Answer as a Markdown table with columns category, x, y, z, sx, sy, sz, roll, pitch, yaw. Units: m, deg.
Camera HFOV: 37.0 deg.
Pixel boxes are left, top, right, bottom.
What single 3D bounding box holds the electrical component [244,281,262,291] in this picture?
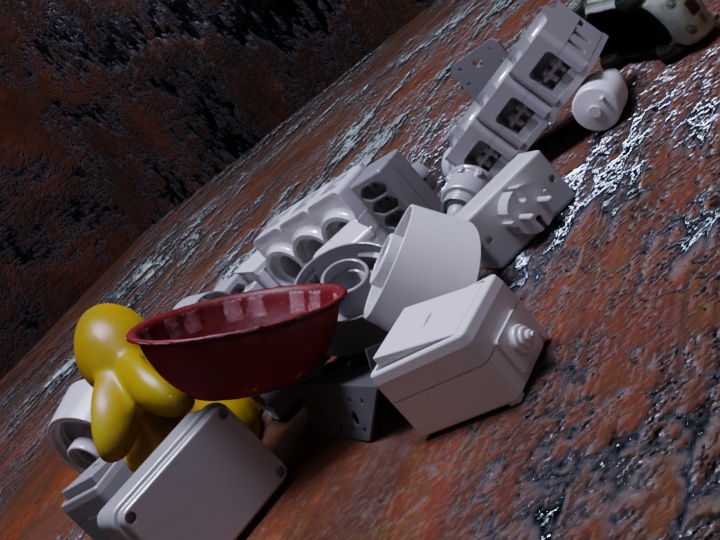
| category | x | y | z | sx | sy | sz | roll | pitch | yaw |
| --- | --- | --- | --- | --- | --- | --- | --- | --- | --- |
| electrical component | -0.092 | 0.039 | 1.098 | 0.048 | 0.062 | 0.048 | -39 | 13 | 11 |

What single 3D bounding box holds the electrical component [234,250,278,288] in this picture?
| category | x | y | z | sx | sy | sz | roll | pitch | yaw |
| --- | --- | --- | --- | --- | --- | --- | --- | --- | --- |
| electrical component | -0.059 | -0.026 | 1.217 | 0.150 | 0.061 | 0.089 | -45 | 13 | -15 |

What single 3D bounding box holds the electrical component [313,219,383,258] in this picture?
| category | x | y | z | sx | sy | sz | roll | pitch | yaw |
| --- | --- | --- | --- | --- | --- | --- | --- | --- | --- |
| electrical component | 0.000 | 0.000 | 0.961 | 0.061 | 0.061 | 0.096 | -42 | 13 | -3 |

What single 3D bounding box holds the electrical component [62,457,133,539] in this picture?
| category | x | y | z | sx | sy | sz | roll | pitch | yaw |
| --- | --- | --- | --- | --- | --- | --- | --- | --- | --- |
| electrical component | -0.212 | 0.187 | 0.963 | 0.062 | 0.061 | 0.096 | -31 | 16 | 38 |

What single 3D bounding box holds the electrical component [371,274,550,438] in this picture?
| category | x | y | z | sx | sy | sz | roll | pitch | yaw |
| --- | --- | --- | --- | --- | --- | --- | --- | --- | --- |
| electrical component | 0.061 | 0.046 | 0.633 | 0.096 | 0.061 | 0.061 | -30 | 17 | 42 |

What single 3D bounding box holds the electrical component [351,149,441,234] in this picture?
| category | x | y | z | sx | sy | sz | roll | pitch | yaw |
| --- | --- | --- | --- | --- | --- | --- | --- | --- | --- |
| electrical component | 0.048 | -0.077 | 1.027 | 0.047 | 0.083 | 0.075 | -26 | 20 | 50 |

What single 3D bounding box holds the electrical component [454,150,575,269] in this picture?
| category | x | y | z | sx | sy | sz | roll | pitch | yaw |
| --- | --- | --- | --- | --- | --- | --- | --- | --- | --- |
| electrical component | 0.119 | -0.045 | 0.796 | 0.083 | 0.047 | 0.076 | -44 | 11 | -10 |

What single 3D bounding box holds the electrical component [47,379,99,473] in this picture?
| category | x | y | z | sx | sy | sz | roll | pitch | yaw |
| --- | --- | --- | --- | --- | --- | --- | --- | --- | --- |
| electrical component | -0.259 | 0.168 | 1.073 | 0.108 | 0.108 | 0.060 | -30 | 23 | 40 |

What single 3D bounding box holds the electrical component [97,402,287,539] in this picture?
| category | x | y | z | sx | sy | sz | roll | pitch | yaw |
| --- | --- | --- | --- | --- | --- | --- | --- | --- | --- |
| electrical component | -0.115 | 0.156 | 0.746 | 0.113 | 0.078 | 0.057 | -49 | 12 | -29 |

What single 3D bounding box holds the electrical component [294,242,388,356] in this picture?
| category | x | y | z | sx | sy | sz | roll | pitch | yaw |
| --- | --- | --- | --- | --- | --- | --- | --- | --- | --- |
| electrical component | -0.004 | 0.026 | 0.865 | 0.099 | 0.064 | 0.099 | -11 | 42 | 10 |

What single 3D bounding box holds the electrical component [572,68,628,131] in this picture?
| category | x | y | z | sx | sy | sz | roll | pitch | yaw |
| --- | --- | --- | --- | --- | --- | --- | --- | --- | --- |
| electrical component | 0.205 | -0.148 | 0.901 | 0.040 | 0.040 | 0.078 | -31 | 16 | 39 |

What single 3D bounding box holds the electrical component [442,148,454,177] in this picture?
| category | x | y | z | sx | sy | sz | roll | pitch | yaw |
| --- | --- | --- | --- | --- | --- | --- | --- | --- | --- |
| electrical component | 0.104 | -0.099 | 1.028 | 0.043 | 0.043 | 0.062 | -41 | 14 | 1 |

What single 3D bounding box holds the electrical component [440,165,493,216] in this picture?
| category | x | y | z | sx | sy | sz | roll | pitch | yaw |
| --- | --- | --- | --- | --- | --- | --- | --- | --- | --- |
| electrical component | 0.090 | -0.057 | 0.932 | 0.048 | 0.048 | 0.062 | -27 | 26 | 48 |

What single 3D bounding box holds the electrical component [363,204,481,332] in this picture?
| category | x | y | z | sx | sy | sz | roll | pitch | yaw |
| --- | --- | --- | --- | --- | --- | --- | --- | --- | --- |
| electrical component | 0.044 | 0.004 | 0.774 | 0.099 | 0.064 | 0.099 | -157 | 90 | -86 |

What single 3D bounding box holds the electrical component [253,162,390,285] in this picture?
| category | x | y | z | sx | sy | sz | roll | pitch | yaw |
| --- | --- | --- | --- | --- | --- | --- | --- | --- | --- |
| electrical component | -0.029 | -0.031 | 1.086 | 0.150 | 0.089 | 0.061 | -27 | 19 | 47 |

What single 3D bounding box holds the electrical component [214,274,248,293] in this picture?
| category | x | y | z | sx | sy | sz | roll | pitch | yaw |
| --- | --- | --- | --- | --- | --- | --- | --- | --- | --- |
| electrical component | -0.148 | 0.053 | 1.208 | 0.077 | 0.065 | 0.047 | -27 | 19 | 46 |

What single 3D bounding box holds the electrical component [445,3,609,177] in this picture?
| category | x | y | z | sx | sy | sz | roll | pitch | yaw |
| --- | --- | --- | --- | --- | --- | --- | --- | --- | --- |
| electrical component | 0.143 | -0.154 | 0.951 | 0.150 | 0.062 | 0.089 | -53 | 1 | 35 |

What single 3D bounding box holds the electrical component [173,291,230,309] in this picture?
| category | x | y | z | sx | sy | sz | roll | pitch | yaw |
| --- | --- | --- | --- | --- | --- | --- | --- | --- | --- |
| electrical component | -0.154 | 0.072 | 1.105 | 0.064 | 0.099 | 0.099 | -20 | 24 | 42 |

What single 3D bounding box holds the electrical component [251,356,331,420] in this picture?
| category | x | y | z | sx | sy | sz | roll | pitch | yaw |
| --- | --- | --- | --- | --- | --- | --- | --- | --- | --- |
| electrical component | -0.054 | 0.081 | 0.894 | 0.081 | 0.043 | 0.043 | -45 | 13 | -18 |
